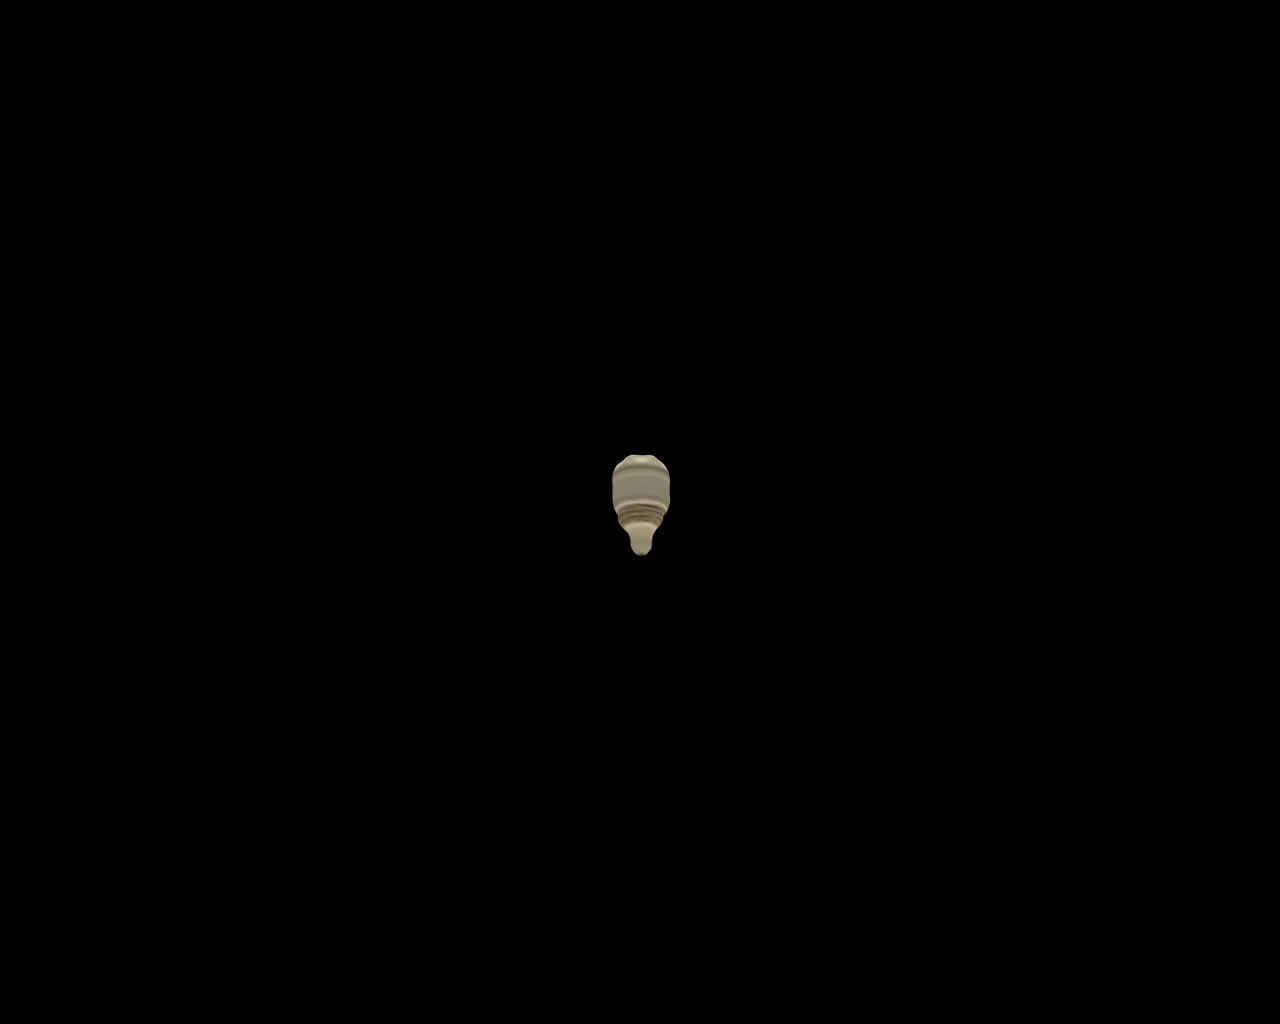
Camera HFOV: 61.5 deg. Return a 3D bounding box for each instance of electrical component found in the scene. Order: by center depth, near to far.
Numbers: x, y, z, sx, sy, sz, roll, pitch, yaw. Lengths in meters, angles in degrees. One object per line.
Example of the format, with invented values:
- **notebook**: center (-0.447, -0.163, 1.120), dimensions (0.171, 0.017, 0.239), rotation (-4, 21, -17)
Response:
- **electrical component**: center (0.001, -0.003, 0.650), dimensions (0.035, 0.061, 0.035), rotation (0, -22, 0)
